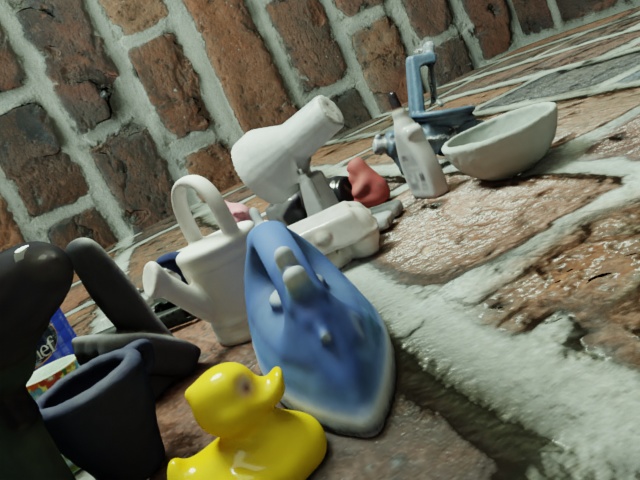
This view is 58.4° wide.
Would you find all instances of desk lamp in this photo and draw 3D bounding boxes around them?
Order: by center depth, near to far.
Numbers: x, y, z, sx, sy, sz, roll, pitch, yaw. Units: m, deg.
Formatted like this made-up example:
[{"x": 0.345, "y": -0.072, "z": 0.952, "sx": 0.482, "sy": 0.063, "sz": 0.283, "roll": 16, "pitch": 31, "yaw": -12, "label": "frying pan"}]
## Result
[{"x": -0.008, "y": -0.098, "z": 0.879, "sx": 0.202, "sy": 0.214, "sz": 0.118, "roll": -18, "pitch": 15, "yaw": 26, "label": "desk lamp"}]

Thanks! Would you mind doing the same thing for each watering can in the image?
[{"x": -0.118, "y": 0.019, "z": 0.659, "sx": 0.100, "sy": 0.194, "sz": 0.173, "roll": -17, "pitch": 15, "yaw": 30, "label": "watering can"}]

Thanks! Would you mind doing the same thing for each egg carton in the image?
[{"x": 0.007, "y": 0.003, "z": 0.773, "sx": 0.150, "sy": 0.069, "sz": 0.107, "roll": -24, "pitch": 13, "yaw": 3, "label": "egg carton"}]

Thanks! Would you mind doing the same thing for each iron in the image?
[{"x": -0.016, "y": 0.047, "z": 0.481, "sx": 0.119, "sy": 0.141, "sz": 0.258, "roll": -27, "pitch": 13, "yaw": -8, "label": "iron"}]

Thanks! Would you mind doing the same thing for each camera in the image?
[{"x": -0.010, "y": -0.075, "z": 1.044, "sx": 0.136, "sy": 0.101, "sz": 0.143, "roll": -13, "pitch": 17, "yaw": 40, "label": "camera"}]

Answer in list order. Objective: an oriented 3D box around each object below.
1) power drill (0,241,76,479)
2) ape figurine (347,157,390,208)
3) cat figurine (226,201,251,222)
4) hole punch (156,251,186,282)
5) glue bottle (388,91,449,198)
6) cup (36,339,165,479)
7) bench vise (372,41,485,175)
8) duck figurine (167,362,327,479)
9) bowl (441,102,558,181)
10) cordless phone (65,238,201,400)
[{"x": -0.193, "y": 0.118, "z": 0.370, "sx": 0.229, "sy": 0.208, "sz": 0.076, "roll": -18, "pitch": 15, "yaw": 29, "label": "power drill"}, {"x": 0.077, "y": -0.102, "z": 1.009, "sx": 0.076, "sy": 0.092, "sz": 0.078, "roll": -12, "pitch": 18, "yaw": 44, "label": "ape figurine"}, {"x": -0.156, "y": -0.033, "z": 1.107, "sx": 0.067, "sy": 0.118, "sz": 0.127, "roll": -24, "pitch": 13, "yaw": 3, "label": "cat figurine"}, {"x": -0.198, "y": 0.044, "z": 0.935, "sx": 0.108, "sy": 0.091, "sz": 0.101, "roll": -12, "pitch": 18, "yaw": 44, "label": "hole punch"}, {"x": 0.143, "y": -0.149, "z": 0.892, "sx": 0.037, "sy": 0.173, "sz": 0.078, "roll": -29, "pitch": 14, "yaw": -16, "label": "glue bottle"}, {"x": -0.161, "y": 0.144, "z": 0.465, "sx": 0.091, "sy": 0.095, "sz": 0.118, "roll": -18, "pitch": 15, "yaw": 27, "label": "cup"}, {"x": 0.189, "y": -0.234, "z": 1.043, "sx": 0.208, "sy": 0.220, "sz": 0.121, "roll": -30, "pitch": 14, "yaw": -21, "label": "bench vise"}, {"x": -0.057, "y": 0.124, "z": 0.373, "sx": 0.104, "sy": 0.086, "sz": 0.077, "roll": -27, "pitch": 13, "yaw": -8, "label": "duck figurine"}, {"x": 0.264, "y": -0.131, "z": 0.820, "sx": 0.167, "sy": 0.075, "sz": 0.167, "roll": -23, "pitch": 13, "yaw": 6, "label": "bowl"}, {"x": -0.227, "y": 0.082, "z": 0.627, "sx": 0.147, "sy": 0.185, "sz": 0.094, "roll": -13, "pitch": 18, "yaw": 41, "label": "cordless phone"}]
